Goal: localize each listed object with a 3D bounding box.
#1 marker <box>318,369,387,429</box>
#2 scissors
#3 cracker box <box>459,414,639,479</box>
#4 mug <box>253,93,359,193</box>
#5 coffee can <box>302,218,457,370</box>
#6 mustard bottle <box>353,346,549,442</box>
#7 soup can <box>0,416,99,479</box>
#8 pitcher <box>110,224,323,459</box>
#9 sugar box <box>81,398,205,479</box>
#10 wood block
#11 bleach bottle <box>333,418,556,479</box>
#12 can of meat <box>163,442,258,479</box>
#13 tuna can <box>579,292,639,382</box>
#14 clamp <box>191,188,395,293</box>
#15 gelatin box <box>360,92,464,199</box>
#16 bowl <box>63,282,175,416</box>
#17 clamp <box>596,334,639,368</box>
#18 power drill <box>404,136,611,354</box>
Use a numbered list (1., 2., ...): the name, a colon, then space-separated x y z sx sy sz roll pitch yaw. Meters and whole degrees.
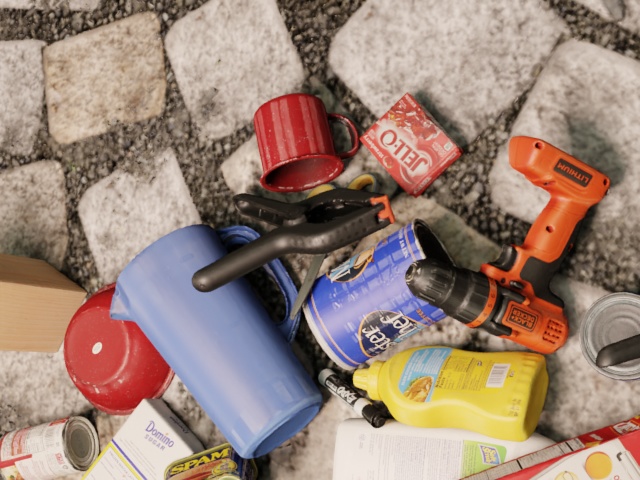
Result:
1. marker: 0.034 0.164 1.104 0.121 0.020 0.020 30 97 58
2. scissors: -0.007 0.001 1.127 0.096 0.016 0.201 10 52 42
3. cracker box: 0.223 0.271 0.958 0.214 0.072 0.164 -21 89 4
4. mug: -0.015 -0.109 1.169 0.117 0.093 0.081 -10 71 -7
5. coffee can: 0.066 0.056 1.091 0.140 0.102 0.103 -31 71 18
6. mustard bottle: 0.123 0.147 1.060 0.192 0.058 0.096 3 39 27
7. soup can: -0.323 0.251 1.269 0.102 0.068 0.068 -17 76 22
8. pitcher: -0.098 0.105 1.158 0.149 0.144 0.243 -48 69 27
9. sugar box: -0.216 0.278 1.227 0.093 0.048 0.176 43 98 23
10. wood block: -0.383 0.070 1.247 0.090 0.205 0.091 32 97 26
11. bleach bottle: 0.140 0.234 1.054 0.251 0.068 0.102 1 84 23
12. can of meat: -0.120 0.268 1.141 0.102 0.084 0.057 -20 102 3
13. tuna can: 0.292 0.092 1.016 0.086 0.033 0.086 -4 82 26
14. clamp: -0.028 -0.007 1.099 0.210 0.164 0.036 -6 124 27
15. gelatin box: 0.098 -0.101 1.138 0.073 0.030 0.089 -44 67 14
16. bowl: -0.247 0.126 1.258 0.162 0.055 0.162 -4 82 25
17. clamp: 0.344 0.101 0.969 0.171 0.039 0.120 -38 103 -6
18. power drill: 0.184 0.000 1.017 0.057 0.184 0.187 22 89 64
